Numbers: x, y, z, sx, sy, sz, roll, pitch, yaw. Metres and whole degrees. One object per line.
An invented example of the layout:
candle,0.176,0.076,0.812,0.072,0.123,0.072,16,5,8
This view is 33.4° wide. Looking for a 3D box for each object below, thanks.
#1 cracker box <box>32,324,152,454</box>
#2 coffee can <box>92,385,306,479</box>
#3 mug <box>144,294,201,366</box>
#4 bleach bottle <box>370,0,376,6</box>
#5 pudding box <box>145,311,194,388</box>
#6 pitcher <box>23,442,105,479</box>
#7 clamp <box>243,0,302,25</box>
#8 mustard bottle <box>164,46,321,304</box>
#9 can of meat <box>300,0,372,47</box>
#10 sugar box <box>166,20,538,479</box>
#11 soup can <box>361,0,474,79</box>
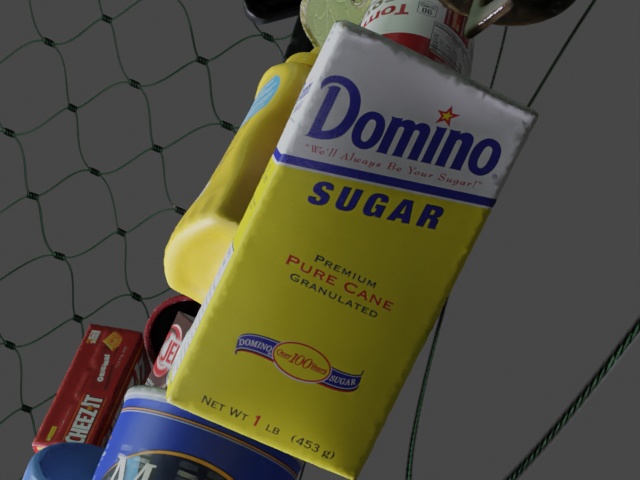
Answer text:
cracker box,-0.230,0.225,1.173,0.214,0.072,0.164,86,-166,-44
coffee can,-0.078,0.159,0.548,0.103,0.102,0.140,133,159,-67
mug,-0.135,0.099,1.180,0.117,0.093,0.081,-37,0,-5
bleach bottle,0.056,-0.139,0.705,0.251,0.068,0.102,122,170,-54
pudding box,-0.122,0.128,1.019,0.114,0.039,0.090,26,93,58
pitcher,-0.243,0.322,0.994,0.145,0.149,0.243,-57,-12,-73
clamp,0.044,-0.222,0.864,0.165,0.036,0.209,-34,-9,23
mustard bottle,-0.029,-0.053,0.657,0.096,0.058,0.191,-54,10,53
can of meat,0.045,-0.184,0.786,0.083,0.057,0.102,-20,-20,-32
sugar box,0.011,0.004,0.459,0.048,0.093,0.176,-108,42,-77
soup can,0.046,-0.084,0.583,0.069,0.068,0.102,-58,10,44
